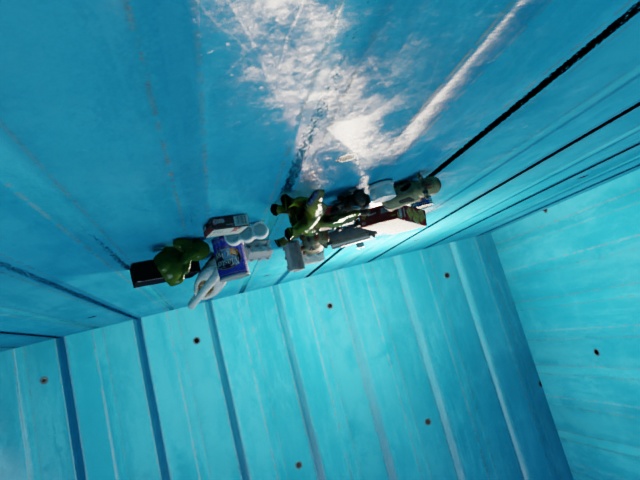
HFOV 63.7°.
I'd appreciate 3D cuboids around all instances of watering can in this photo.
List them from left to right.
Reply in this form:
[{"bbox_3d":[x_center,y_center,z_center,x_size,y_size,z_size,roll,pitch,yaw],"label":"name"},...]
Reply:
[{"bbox_3d":[-0.373,0.108,1.904,0.103,0.345,0.227,38,-169,-10],"label":"watering can"}]

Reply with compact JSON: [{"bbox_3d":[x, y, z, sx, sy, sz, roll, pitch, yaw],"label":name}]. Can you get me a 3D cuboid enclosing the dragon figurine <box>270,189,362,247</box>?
[{"bbox_3d":[0.004,-0.073,1.453,0.244,0.123,0.405,-9,171,-30],"label":"dragon figurine"}]
